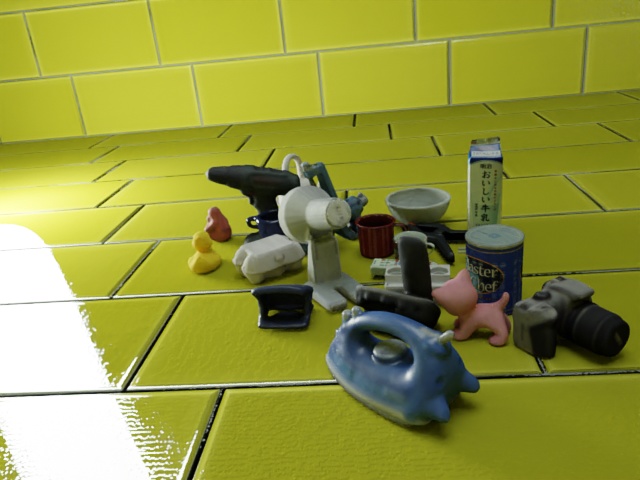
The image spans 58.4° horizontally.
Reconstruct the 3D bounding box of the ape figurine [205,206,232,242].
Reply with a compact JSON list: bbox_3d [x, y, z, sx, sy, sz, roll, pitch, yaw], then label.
[{"bbox_3d":[-0.271,-0.045,1.507,0.078,0.092,0.075,-24,28,-37],"label":"ape figurine"}]

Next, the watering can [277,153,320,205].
[{"bbox_3d":[-0.058,-0.137,1.542,0.172,0.194,0.101,-3,22,8],"label":"watering can"}]

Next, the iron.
[{"bbox_3d":[0.097,0.162,0.840,0.257,0.141,0.119,15,30,41],"label":"iron"}]

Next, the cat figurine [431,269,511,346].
[{"bbox_3d":[0.256,0.108,0.964,0.127,0.118,0.067,3,24,21],"label":"cat figurine"}]

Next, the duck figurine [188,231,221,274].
[{"bbox_3d":[-0.276,0.023,1.348,0.077,0.086,0.104,-5,22,2],"label":"duck figurine"}]

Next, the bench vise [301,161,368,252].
[{"bbox_3d":[0.017,-0.097,1.391,0.121,0.220,0.208,12,28,37],"label":"bench vise"}]

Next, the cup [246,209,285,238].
[{"bbox_3d":[-0.120,-0.018,1.397,0.117,0.095,0.092,-2,23,11],"label":"cup"}]

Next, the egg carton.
[{"bbox_3d":[-0.114,0.041,1.286,0.151,0.069,0.107,-19,26,-29],"label":"egg carton"}]

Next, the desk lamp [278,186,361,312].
[{"bbox_3d":[0.011,0.004,1.153,0.118,0.214,0.202,-17,25,-25],"label":"desk lamp"}]

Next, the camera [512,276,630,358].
[{"bbox_3d":[0.401,0.126,0.906,0.143,0.101,0.136,-16,24,-24],"label":"camera"}]

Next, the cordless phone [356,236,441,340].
[{"bbox_3d":[0.132,0.070,0.998,0.147,0.185,0.094,8,26,30],"label":"cordless phone"}]

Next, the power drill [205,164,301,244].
[{"bbox_3d":[-0.158,-0.091,1.435,0.229,0.209,0.075,-6,22,1],"label":"power drill"}]

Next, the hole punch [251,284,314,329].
[{"bbox_3d":[-0.070,0.109,1.079,0.108,0.091,0.101,-2,22,9],"label":"hole punch"}]

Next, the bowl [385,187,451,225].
[{"bbox_3d":[0.254,-0.078,1.476,0.167,0.075,0.167,-5,22,2],"label":"bowl"}]
